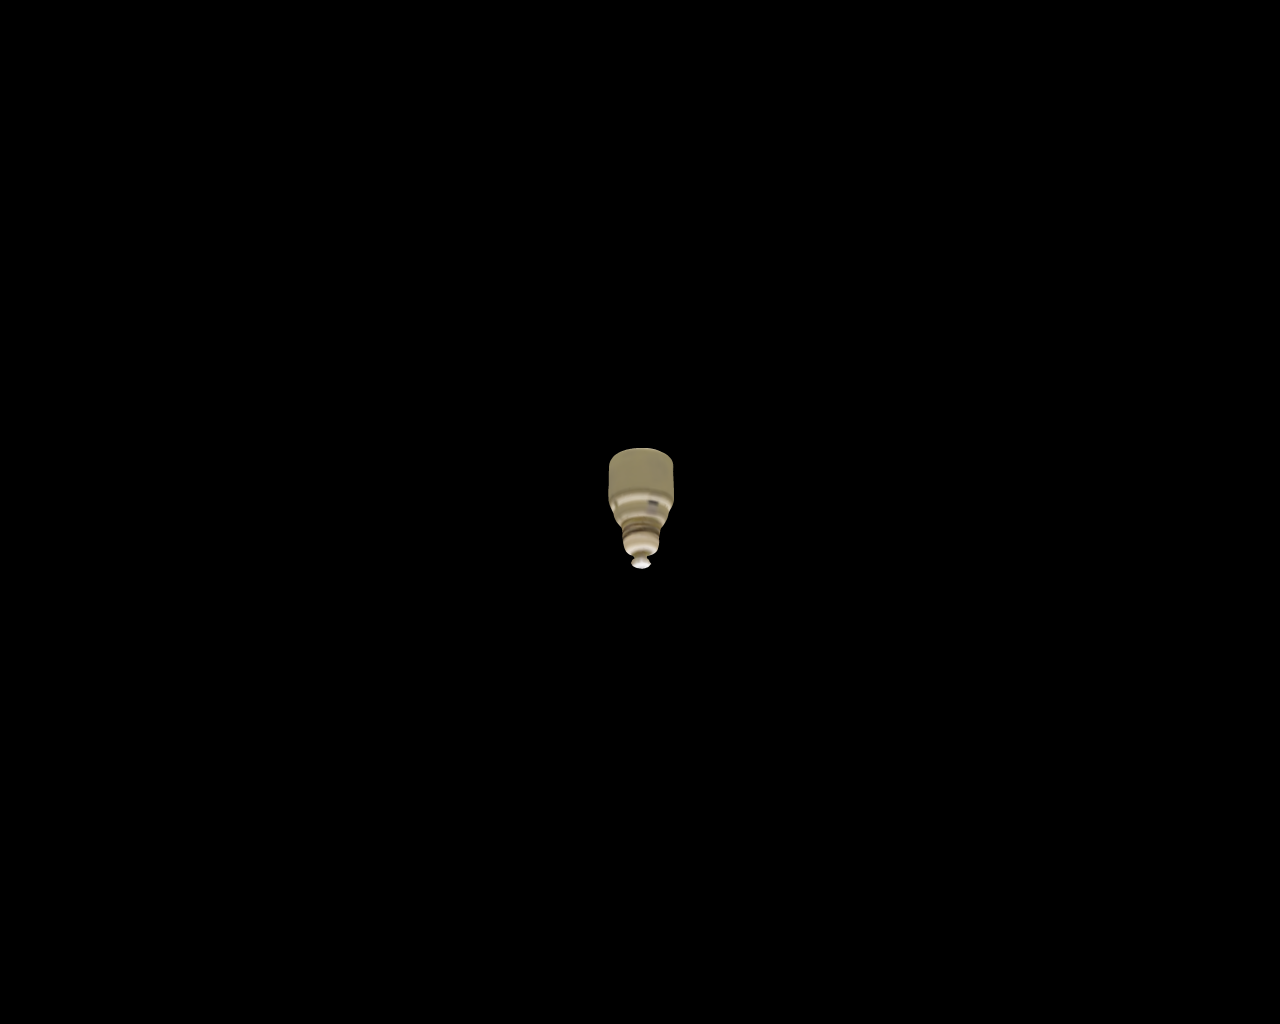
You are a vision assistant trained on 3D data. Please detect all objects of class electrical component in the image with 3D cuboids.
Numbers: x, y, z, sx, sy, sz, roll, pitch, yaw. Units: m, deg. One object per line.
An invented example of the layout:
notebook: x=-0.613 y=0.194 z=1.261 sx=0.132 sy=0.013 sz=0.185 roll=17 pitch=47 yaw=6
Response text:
electrical component: x=0.001 y=-0.003 z=0.650 sx=0.040 sy=0.078 sz=0.040 roll=0 pitch=-24 yaw=0
